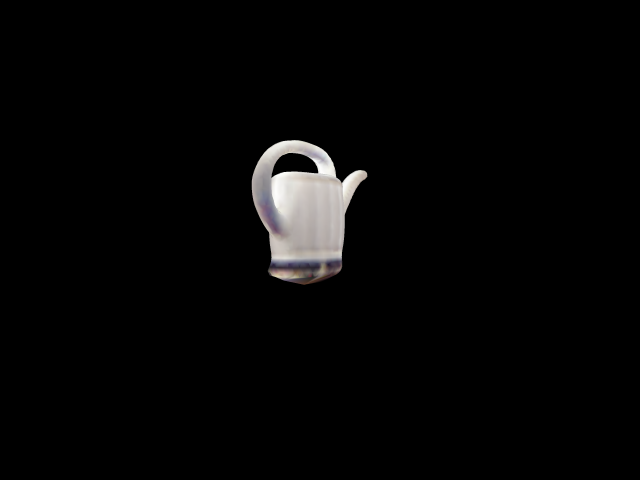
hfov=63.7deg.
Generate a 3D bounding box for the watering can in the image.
[{"bbox_3d":[0.003,-0.043,0.850,0.104,0.225,0.348,-2,-2,31],"label":"watering can"}]
